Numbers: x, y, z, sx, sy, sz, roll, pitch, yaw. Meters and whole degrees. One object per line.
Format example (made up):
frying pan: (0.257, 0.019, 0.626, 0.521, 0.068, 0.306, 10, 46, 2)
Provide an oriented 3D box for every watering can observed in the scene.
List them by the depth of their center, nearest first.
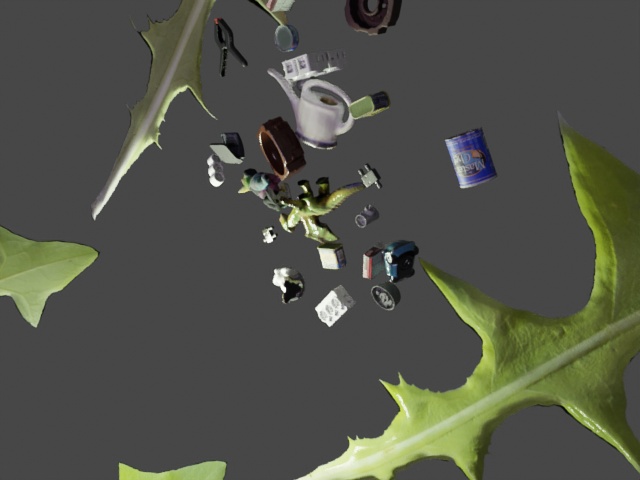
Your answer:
watering can: (-0.036, -0.434, 1.717, 0.350, 0.219, 0.106, 26, 36, 20)

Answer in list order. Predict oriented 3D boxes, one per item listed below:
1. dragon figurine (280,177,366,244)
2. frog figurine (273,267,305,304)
dragon figurine: (0.006, -0.094, 1.875, 0.410, 0.238, 0.125, 0, 38, 32)
frog figurine: (-0.127, 0.172, 2.125, 0.123, 0.135, 0.161, -22, 21, -6)
